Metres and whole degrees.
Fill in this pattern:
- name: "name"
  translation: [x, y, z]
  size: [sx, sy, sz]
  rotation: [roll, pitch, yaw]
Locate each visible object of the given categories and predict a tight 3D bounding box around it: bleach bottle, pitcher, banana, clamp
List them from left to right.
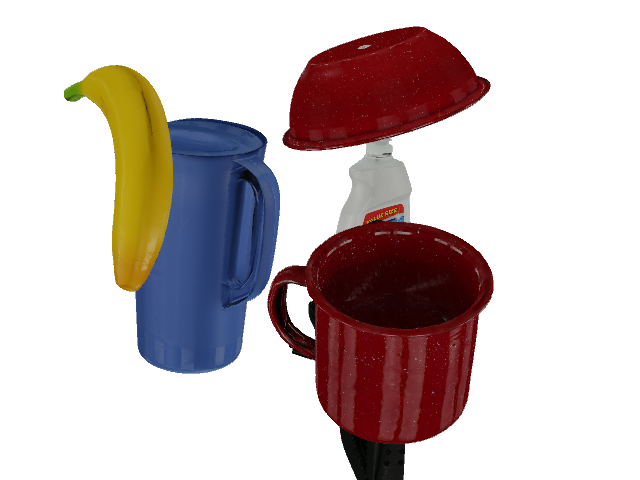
- name: "banana"
  translation: [-0.125, -0.057, 0.700]
  size: [0.037, 0.198, 0.070]
  rotation: [15, -53, -36]
- name: "pitcher"
  translation: [-0.119, 0.008, 1.060]
  size: [0.145, 0.243, 0.149]
  rotation: [3, 21, -5]
- name: "bleach bottle"
  translation: [0.056, 0.002, 1.272]
  size: [0.102, 0.251, 0.068]
  rotation: [-3, 16, -17]
- name: "clamp"
  translation: [0.037, 0.099, 0.835]
  size: [0.036, 0.210, 0.165]
  rotation: [1, -34, -18]

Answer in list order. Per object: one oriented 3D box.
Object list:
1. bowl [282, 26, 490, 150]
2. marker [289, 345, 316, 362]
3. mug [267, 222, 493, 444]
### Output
- name: "bowl"
  translation: [0.042, -0.120, 0.799]
  size: [0.162, 0.055, 0.162]
  rotation: [-15, 18, 5]
- name: "marker"
  translation: [0.024, 0.129, 1.106]
  size: [0.121, 0.020, 0.020]
  rotation: [22, 3, 7]
- name: "mug"
  translation: [0.027, 0.047, 0.551]
  size: [0.117, 0.081, 0.093]
  rotation: [12, 37, 16]
